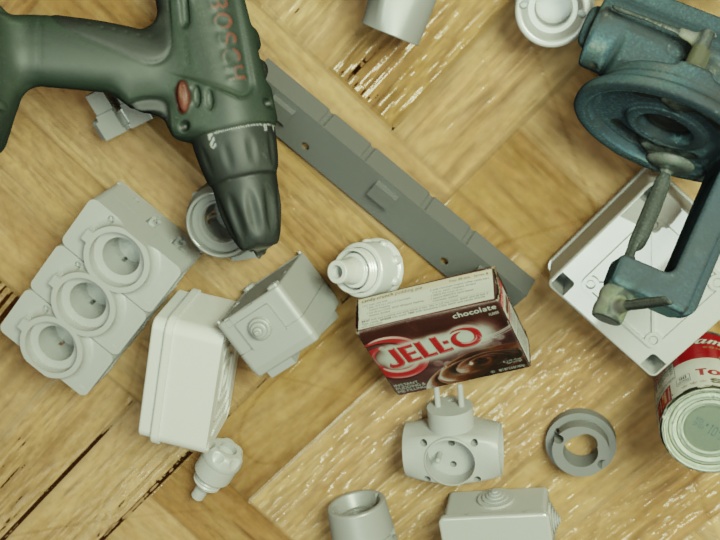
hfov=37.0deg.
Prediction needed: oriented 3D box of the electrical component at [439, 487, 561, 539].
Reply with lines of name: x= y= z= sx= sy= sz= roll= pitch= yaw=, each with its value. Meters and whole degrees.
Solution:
electrical component: x=0.117 y=0.227 z=0.882 sx=0.100 sy=0.048 sz=0.099 roll=-6 pitch=108 yaw=14

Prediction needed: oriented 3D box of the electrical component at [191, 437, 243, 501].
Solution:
electrical component: x=-0.127 y=0.174 z=0.923 sx=0.035 sy=0.035 sz=0.061 roll=33 pitch=115 yaw=-1

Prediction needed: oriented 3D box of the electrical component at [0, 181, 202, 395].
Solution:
electrical component: x=-0.211 y=0.017 z=0.871 sx=0.089 sy=0.061 sz=0.150 roll=40 pitch=112 yaw=-4

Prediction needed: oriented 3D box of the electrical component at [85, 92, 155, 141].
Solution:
electrical component: x=-0.184 y=-0.137 z=0.820 sx=0.066 sy=0.048 sz=0.055 roll=-22 pitch=111 yaw=18

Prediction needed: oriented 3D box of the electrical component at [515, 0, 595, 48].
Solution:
electrical component: x=0.132 y=-0.180 z=0.735 sx=0.055 sy=0.047 sz=0.055 roll=4 pitch=110 yaw=11

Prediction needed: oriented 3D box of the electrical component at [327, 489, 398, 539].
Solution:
electrical component: x=0.001 y=0.216 z=0.900 sx=0.055 sy=0.055 sz=0.047 roll=-9 pitch=103 yaw=15

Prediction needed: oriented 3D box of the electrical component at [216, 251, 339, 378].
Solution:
electrical component: x=-0.061 y=0.038 z=0.827 sx=0.062 sy=0.096 sz=0.061 roll=-33 pitch=100 yaw=20

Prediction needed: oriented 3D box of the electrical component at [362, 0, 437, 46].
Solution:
electrical component: x=0.019 y=-0.204 z=0.739 sx=0.079 sy=0.043 sz=0.077 roll=18 pitch=103 yaw=-18

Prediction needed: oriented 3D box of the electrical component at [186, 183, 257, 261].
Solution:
electrical component: x=-0.100 y=-0.042 z=0.828 sx=0.058 sy=0.057 sz=0.078 roll=-8 pitch=107 yaw=14

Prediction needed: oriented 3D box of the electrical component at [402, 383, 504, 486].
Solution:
electrical component: x=0.073 y=0.127 z=0.858 sx=0.077 sy=0.044 sz=0.079 roll=-2 pitch=108 yaw=13

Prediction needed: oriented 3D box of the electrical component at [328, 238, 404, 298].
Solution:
electrical component: x=0.000 y=0.000 z=0.816 sx=0.048 sy=0.062 sz=0.048 roll=2 pitch=94 yaw=34

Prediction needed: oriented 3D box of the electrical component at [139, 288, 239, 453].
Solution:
electrical component: x=-0.135 y=0.080 z=0.868 sx=0.057 sy=0.078 sz=0.113 roll=13 pitch=111 yaw=4

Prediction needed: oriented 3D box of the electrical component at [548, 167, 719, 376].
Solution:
electrical component: x=0.211 y=0.000 z=0.778 sx=0.109 sy=0.056 sz=0.108 roll=41 pitch=112 yaw=-4
